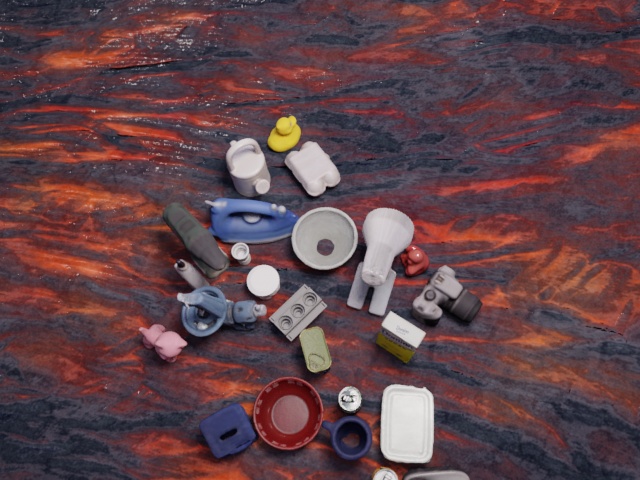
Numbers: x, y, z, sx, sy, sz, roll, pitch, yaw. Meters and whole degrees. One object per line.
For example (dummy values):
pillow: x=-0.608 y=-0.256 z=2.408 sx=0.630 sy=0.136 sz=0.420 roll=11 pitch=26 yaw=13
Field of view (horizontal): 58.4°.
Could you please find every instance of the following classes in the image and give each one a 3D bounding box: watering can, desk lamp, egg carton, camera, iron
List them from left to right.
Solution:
watering can: x=-0.184 y=-0.192 z=1.477 sx=0.172 sy=0.194 sz=0.101 roll=33 pitch=74 yaw=14
iron: x=-0.164 y=-0.066 z=1.456 sx=0.258 sy=0.141 sz=0.118 roll=1 pitch=69 yaw=3
egg carton: x=-0.018 y=-0.191 z=1.536 sx=0.107 sy=0.069 sz=0.150 roll=-34 pitch=71 yaw=-10
desk lamp: x=0.141 y=0.053 z=1.357 sx=0.117 sy=0.213 sz=0.203 roll=15 pitch=70 yaw=9
camera: x=0.310 y=0.148 z=1.374 sx=0.136 sy=0.101 sz=0.143 roll=35 pitch=74 yaw=15

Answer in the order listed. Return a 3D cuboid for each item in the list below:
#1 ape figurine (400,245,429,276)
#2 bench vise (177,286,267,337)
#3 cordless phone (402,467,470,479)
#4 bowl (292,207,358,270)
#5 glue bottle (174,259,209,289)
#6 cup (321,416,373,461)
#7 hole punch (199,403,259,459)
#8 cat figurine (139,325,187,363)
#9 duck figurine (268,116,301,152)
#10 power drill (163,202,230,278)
ape figurine: x=0.235 y=0.048 z=1.421 sx=0.076 sy=0.092 sz=0.078 roll=19 pitch=71 yaw=10
bench vise: x=-0.238 y=0.149 z=1.334 sx=0.207 sy=0.220 sz=0.121 roll=-18 pitch=69 yaw=-4
cordless phone: x=0.245 y=0.520 z=1.188 sx=0.147 sy=0.185 sz=0.094 roll=-7 pitch=69 yaw=0
bowl: x=0.013 y=0.005 z=1.456 sx=0.167 sy=0.075 sz=0.167 roll=-1 pitch=69 yaw=2
glue bottle: x=-0.321 y=0.078 z=1.391 sx=0.078 sy=0.173 sz=0.037 roll=36 pitch=75 yaw=15
cup: x=0.058 y=0.438 z=1.277 sx=0.117 sy=0.095 sz=0.092 roll=23 pitch=72 yaw=11
hole punch: x=-0.204 y=0.432 z=1.293 sx=0.109 sy=0.091 sz=0.101 roll=-27 pitch=70 yaw=-8
cat figurine: x=-0.373 y=0.242 z=1.360 sx=0.127 sy=0.118 sz=0.067 roll=27 pitch=73 yaw=12
duck figurine: x=-0.101 y=-0.298 z=1.573 sx=0.105 sy=0.086 sz=0.077 roll=-43 pitch=73 yaw=-13
power drill: x=-0.286 y=0.016 z=1.394 sx=0.076 sy=0.208 sz=0.229 roll=-41 pitch=72 yaw=-12
